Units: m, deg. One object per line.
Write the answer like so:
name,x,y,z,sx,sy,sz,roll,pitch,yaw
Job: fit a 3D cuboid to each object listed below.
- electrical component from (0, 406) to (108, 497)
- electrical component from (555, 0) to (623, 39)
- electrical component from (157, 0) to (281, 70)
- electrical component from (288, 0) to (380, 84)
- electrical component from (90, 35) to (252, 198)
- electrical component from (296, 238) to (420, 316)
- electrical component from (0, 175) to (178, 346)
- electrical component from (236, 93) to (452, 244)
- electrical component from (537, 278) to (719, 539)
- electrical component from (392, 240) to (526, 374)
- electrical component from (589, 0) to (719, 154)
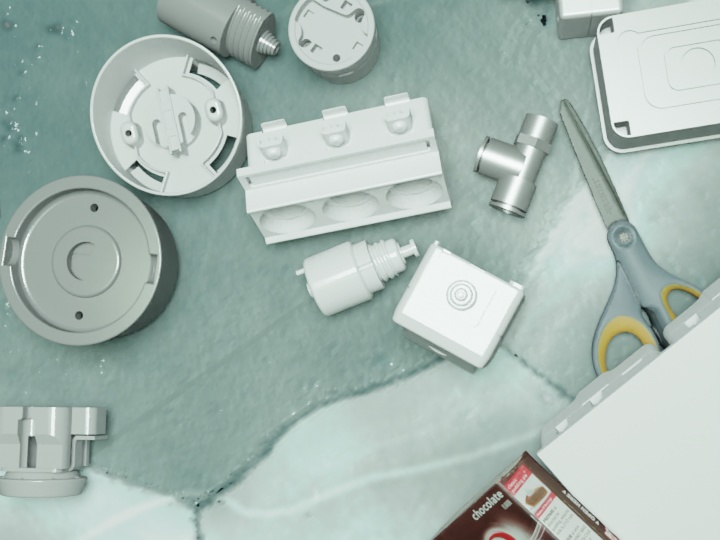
electrical component,-0.207,0.118,0.704,0.078,0.058,0.057,0,83,9
electrical component,0.123,-0.192,0.681,0.076,0.047,0.083,-4,85,8
electrical component,-0.089,-0.165,0.714,0.081,0.043,0.043,30,91,9
electrical component,-0.015,-0.151,0.699,0.055,0.047,0.055,-1,86,9
electrical component,-0.121,-0.096,0.703,0.099,0.064,0.099,-1,85,9
electrical component,0.000,0.000,0.689,0.078,0.040,0.040,-22,83,6
electrical component,-0.172,-0.004,0.705,0.108,0.060,0.108,-1,86,9
electrical component,-0.009,-0.065,0.683,0.121,0.078,0.063,-11,62,8
electrical component,0.209,0.081,0.627,0.186,0.060,0.105,-41,90,11
electrical component,0.059,0.025,0.650,0.062,0.096,0.061,29,91,10
electrical component,0.203,-0.119,0.658,0.113,0.057,0.078,-8,85,8
